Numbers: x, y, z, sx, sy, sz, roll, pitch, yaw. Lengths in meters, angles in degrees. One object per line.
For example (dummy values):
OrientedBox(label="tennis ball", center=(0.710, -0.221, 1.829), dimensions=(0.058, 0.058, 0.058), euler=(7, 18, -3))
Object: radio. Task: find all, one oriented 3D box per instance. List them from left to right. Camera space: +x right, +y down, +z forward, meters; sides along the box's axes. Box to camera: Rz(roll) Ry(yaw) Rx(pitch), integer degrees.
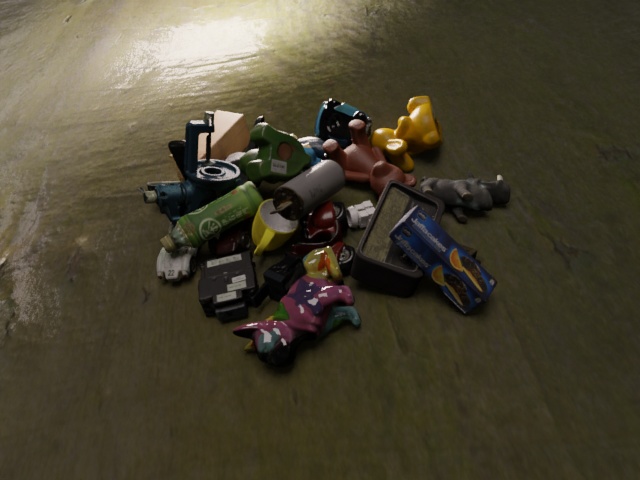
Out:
OrientedBox(label="radio", center=(0.157, -0.006, 1.055), dimensions=(0.131, 0.073, 0.229), euler=(23, 52, 6))

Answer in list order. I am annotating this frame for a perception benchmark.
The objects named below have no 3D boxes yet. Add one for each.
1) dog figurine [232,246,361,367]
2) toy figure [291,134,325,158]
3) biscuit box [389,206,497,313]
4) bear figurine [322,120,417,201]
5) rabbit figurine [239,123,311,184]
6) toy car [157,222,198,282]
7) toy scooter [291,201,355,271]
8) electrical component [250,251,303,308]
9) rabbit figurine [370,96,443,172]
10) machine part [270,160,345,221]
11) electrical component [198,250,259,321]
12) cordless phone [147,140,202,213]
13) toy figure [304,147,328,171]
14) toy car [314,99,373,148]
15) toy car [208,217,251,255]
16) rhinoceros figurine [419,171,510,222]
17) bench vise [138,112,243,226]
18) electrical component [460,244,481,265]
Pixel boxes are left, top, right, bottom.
OrientedBox(label="dog figurine", center=(-0.049, 0.123, 0.962), dimensions=(0.219, 0.108, 0.192), euler=(-20, 53, -5))
OrientedBox(label="toy figure", center=(-0.048, -0.235, 1.357), dimensions=(0.155, 0.064, 0.058), euler=(17, 66, 20))
OrientedBox(label="biscuit box", center=(0.218, 0.034, 0.960), dimensions=(0.203, 0.059, 0.063), euler=(44, 50, 3))
OrientedBox(label="bear figurine", center=(0.114, -0.167, 1.213), dimensions=(0.120, 0.131, 0.196), euler=(-38, 44, -7))
OrientedBox(label="rabbit figurine", center=(-0.106, -0.180, 1.169), dimensions=(0.159, 0.121, 0.170), euler=(-4, 2, -33))
OrientedBox(label="toy car", center=(-0.298, 0.008, 1.162), dimensions=(0.074, 0.056, 0.202), euler=(-3, 44, 7))
OrientedBox(label="toy scooter", center=(-0.002, -0.003, 1.107), dimensions=(0.135, 0.075, 0.184), euler=(-11, 49, 2))
OrientedBox(label="electrical component", center=(-0.078, 0.085, 1.030), dimensions=(0.048, 0.074, 0.119), euler=(20, 47, 29))
OrientedBox(label="rabbit figurine", center=(0.204, -0.240, 1.297), dimensions=(0.173, 0.121, 0.162), euler=(-10, 52, 21))
OrientedBox(label="machine part", center=(-0.019, -0.106, 1.117), dimensions=(0.079, 0.079, 0.243), euler=(18, 34, 27))
OrientedBox(label="electrical component", center=(-0.178, 0.093, 1.054), dimensions=(0.115, 0.058, 0.134), euler=(-13, 45, 0))
OrientedBox(label="cordless phone", center=(-0.338, -0.152, 1.241), dimensions=(0.147, 0.184, 0.089), euler=(2, 50, 12))
OrientedBox(label="toy figure", center=(-0.072, -0.187, 1.299), dimensions=(0.180, 0.089, 0.082), euler=(14, 14, 11))
OrientedBox(label="toy car", center=(0.073, -0.287, 1.354), dimensions=(0.162, 0.109, 0.103), euler=(23, 18, 32))
OrientedBox(label="toy car", center=(-0.183, -0.032, 1.183), dimensions=(0.089, 0.053, 0.202), euler=(-7, 40, 11))
OrientedBox(label="rhinoceros figurine", center=(0.306, -0.096, 1.147), dimensions=(0.191, 0.073, 0.112), euler=(4, 35, 17))
OrientedBox(label="bench vise", center=(-0.262, -0.151, 1.129), dimensions=(0.224, 0.240, 0.129), euler=(-3, 31, -23))
OrientedBox(label="electrical component", center=(0.260, 0.039, 1.037), dimensions=(0.102, 0.045, 0.078), euler=(18, 23, 23))
